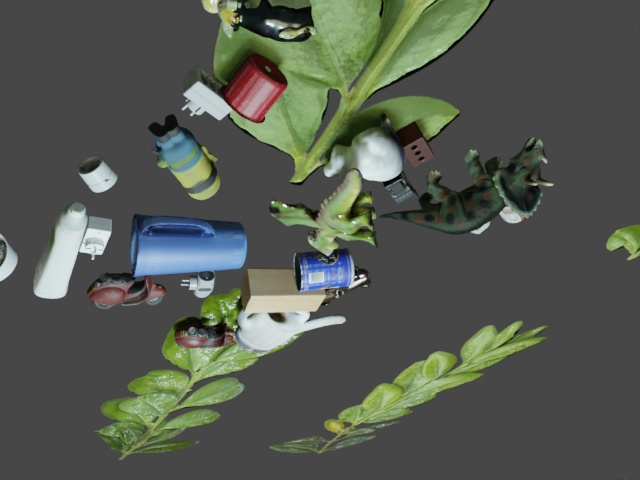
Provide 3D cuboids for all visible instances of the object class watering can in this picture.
[{"bbox_3d":[-0.106,0.258,1.545,0.345,0.106,0.221,18,134,-37],"label":"watering can"}]

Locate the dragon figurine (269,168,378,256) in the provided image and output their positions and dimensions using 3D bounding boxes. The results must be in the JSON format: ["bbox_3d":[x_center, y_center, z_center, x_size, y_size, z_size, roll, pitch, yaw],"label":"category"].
[{"bbox_3d":[0.003,-0.057,1.139,0.242,0.124,0.403,-2,155,13],"label":"dragon figurine"}]

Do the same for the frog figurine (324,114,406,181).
[{"bbox_3d":[0.087,-0.163,1.051,0.159,0.124,0.135,-28,163,-2],"label":"frog figurine"}]
